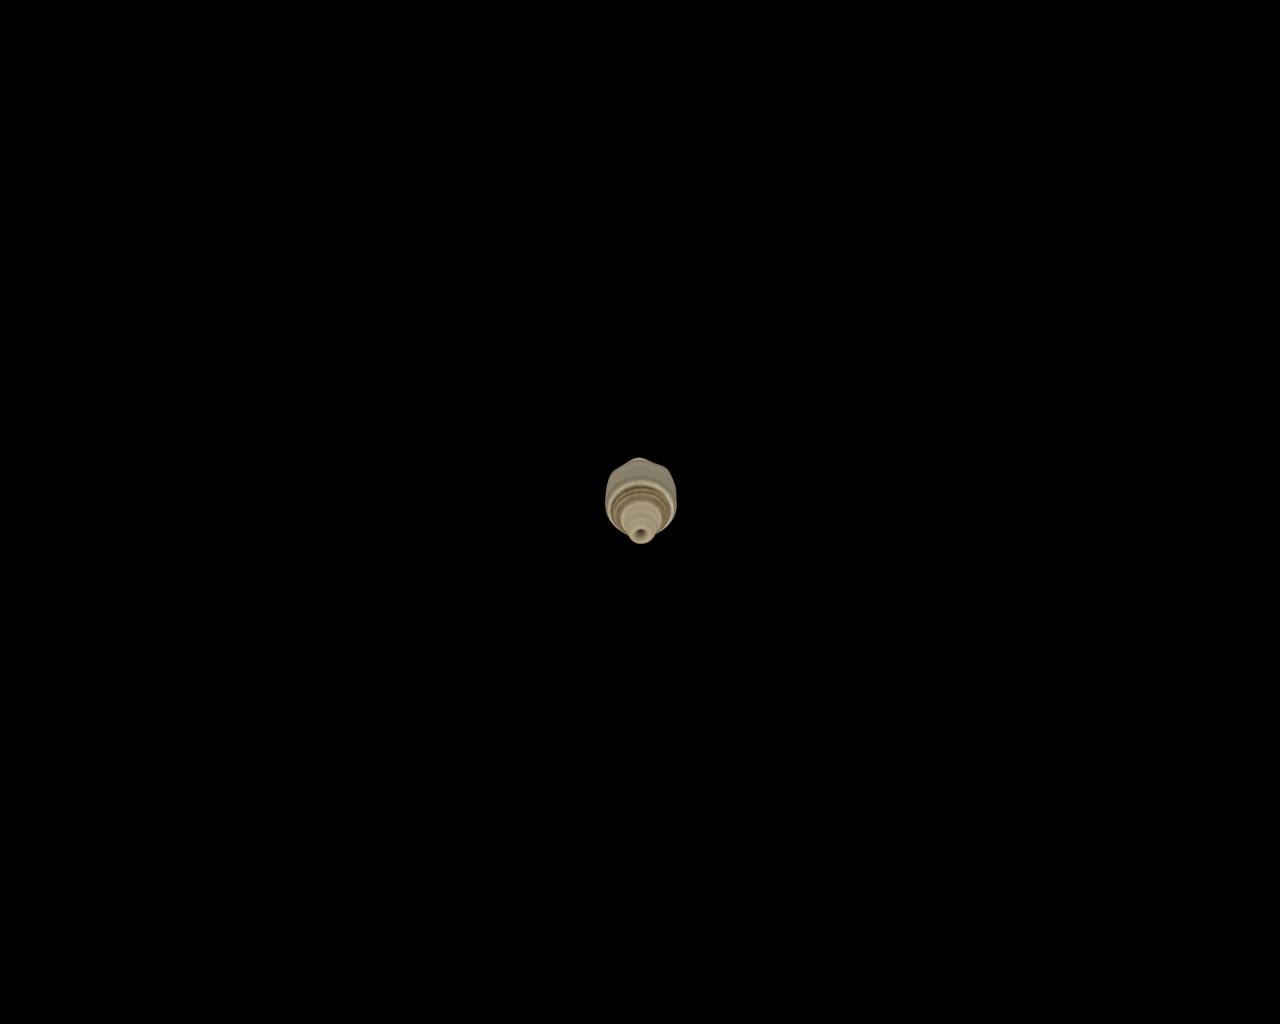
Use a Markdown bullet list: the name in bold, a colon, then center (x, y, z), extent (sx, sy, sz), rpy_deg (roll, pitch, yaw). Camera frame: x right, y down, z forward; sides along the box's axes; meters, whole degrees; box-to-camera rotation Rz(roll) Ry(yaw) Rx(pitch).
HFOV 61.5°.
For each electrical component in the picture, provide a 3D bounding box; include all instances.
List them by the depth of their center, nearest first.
- **electrical component**: center (0.001, -0.003, 0.650), extent (0.043, 0.043, 0.062), rpy_deg (0, 32, 0)
